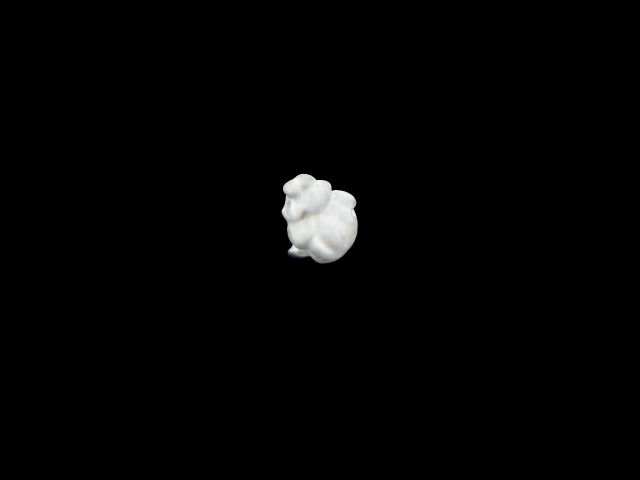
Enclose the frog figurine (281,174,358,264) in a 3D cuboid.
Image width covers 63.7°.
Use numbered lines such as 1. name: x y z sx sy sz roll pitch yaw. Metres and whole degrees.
1. frog figurine: 0.003 -0.043 0.850 0.139 0.155 0.124 -30 55 -24
